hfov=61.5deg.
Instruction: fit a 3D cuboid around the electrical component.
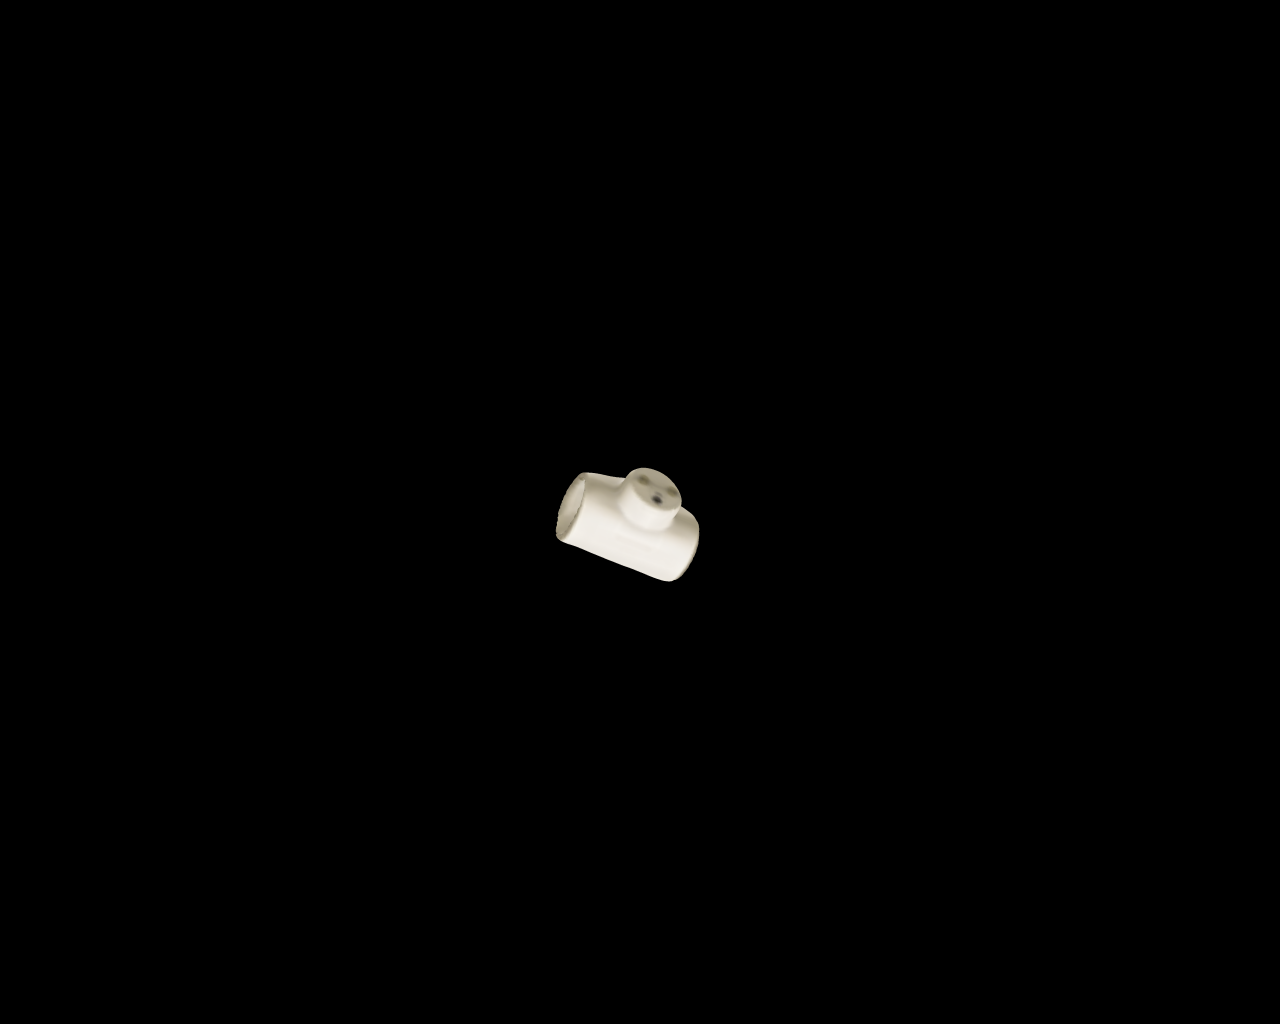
[{"bbox_3d":[0.001,-0.003,0.650,0.077,0.079,0.043,22,38,-18],"label":"electrical component"}]
